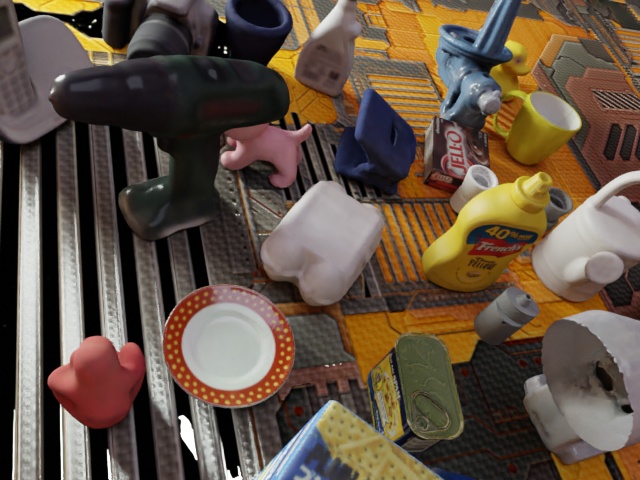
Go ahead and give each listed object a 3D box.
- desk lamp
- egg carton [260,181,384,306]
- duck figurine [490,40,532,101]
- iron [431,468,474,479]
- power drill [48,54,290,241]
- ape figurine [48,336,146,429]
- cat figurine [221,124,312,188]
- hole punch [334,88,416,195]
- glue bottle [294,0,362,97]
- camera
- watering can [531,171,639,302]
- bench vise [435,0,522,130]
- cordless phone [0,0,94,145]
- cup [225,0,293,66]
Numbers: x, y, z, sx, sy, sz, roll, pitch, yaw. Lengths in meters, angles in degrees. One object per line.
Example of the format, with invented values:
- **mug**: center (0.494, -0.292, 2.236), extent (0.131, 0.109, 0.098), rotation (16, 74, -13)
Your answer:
- **desk lamp**: center (0.297, 0.141, 0.571), extent (0.204, 0.213, 0.118), rotation (-5, 58, -25)
- **egg carton**: center (0.006, 0.002, 0.645), extent (0.107, 0.069, 0.150), rotation (33, 51, 3)
- **duck figurine**: center (0.312, -0.301, 0.977), extent (0.104, 0.086, 0.078), rotation (46, 52, 13)
- **iron**: center (0.192, 0.291, 0.467), extent (0.119, 0.141, 0.258), rotation (-21, 66, -32)
- **power drill**: center (-0.142, -0.093, 0.562), extent (0.230, 0.208, 0.075), rotation (-24, 67, -34)
- **ape figurine**: center (-0.183, 0.110, 0.475), extent (0.078, 0.092, 0.076), rotation (2, 56, -21)
- **cat figurine**: center (-0.072, -0.134, 0.679), extent (0.128, 0.117, 0.067), rotation (17, 51, -10)
- **hole punch**: center (0.083, -0.132, 0.759), extent (0.101, 0.091, 0.108), rotation (19, 51, -8)
- **glue bottle**: center (0.022, -0.281, 0.787), extent (0.078, 0.173, 0.037), rotation (23, 51, -5)
- **camera**: center (-0.212, -0.271, 0.731), extent (0.143, 0.100, 0.137), rotation (17, 52, -10)
- **watering can**: center (0.363, -0.004, 0.715), extent (0.101, 0.194, 0.173), rotation (20, 51, -7)
- **bench vise**: center (0.258, -0.285, 0.857), extent (0.122, 0.219, 0.207), rotation (-7, 59, -26)
- **cordless phone**: center (-0.303, -0.204, 0.591), extent (0.094, 0.185, 0.148), rotation (30, 50, 1)
- **cup**: center (-0.100, -0.287, 0.792), extent (0.092, 0.095, 0.117), rotation (-28, 70, -35)
